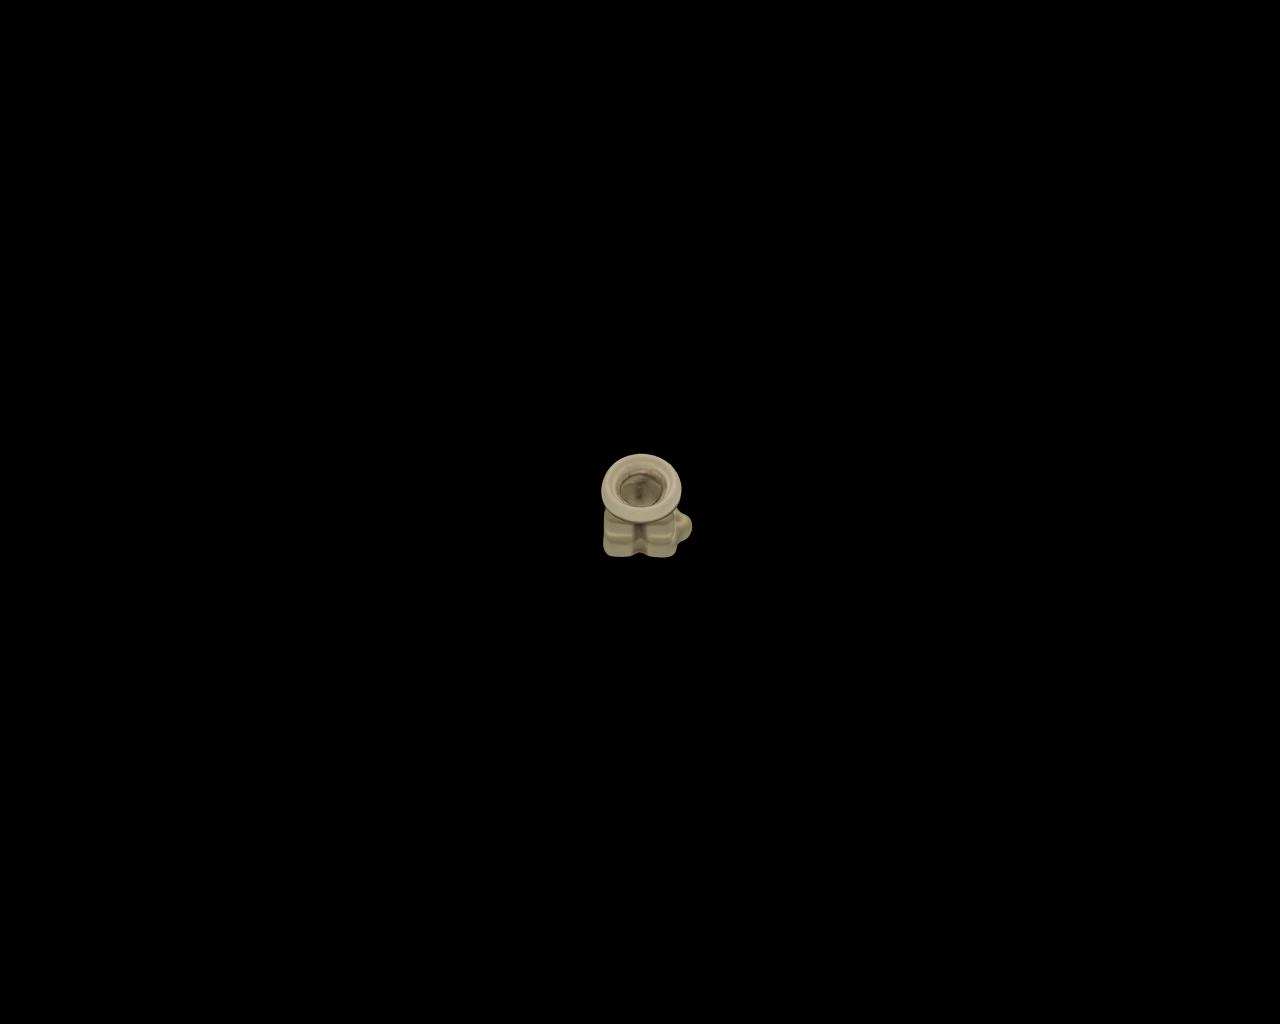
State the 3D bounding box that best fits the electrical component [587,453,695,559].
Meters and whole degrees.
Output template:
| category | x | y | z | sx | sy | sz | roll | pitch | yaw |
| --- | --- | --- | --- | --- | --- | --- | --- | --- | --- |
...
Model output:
| category | x | y | z | sx | sy | sz | roll | pitch | yaw |
| --- | --- | --- | --- | --- | --- | --- | --- | --- | --- |
| electrical component | 0.001 | -0.003 | 0.650 | 0.066 | 0.048 | 0.055 | 0 | -37 | 0 |
